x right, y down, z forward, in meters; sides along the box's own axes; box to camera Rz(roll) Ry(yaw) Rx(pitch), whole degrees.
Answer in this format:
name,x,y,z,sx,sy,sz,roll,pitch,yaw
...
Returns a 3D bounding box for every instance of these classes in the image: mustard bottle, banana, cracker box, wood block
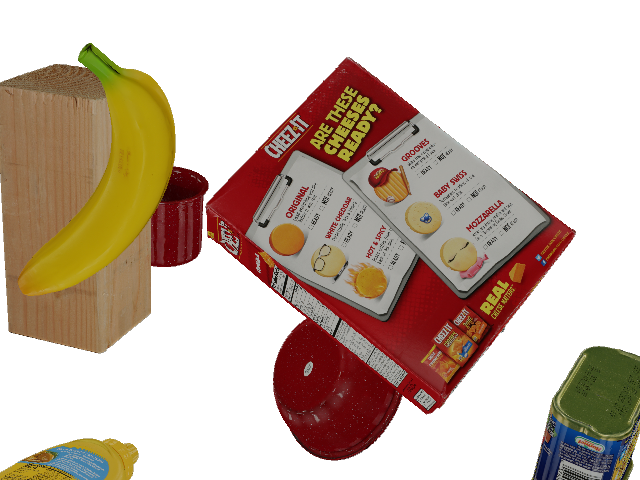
name,x,y,z,sx,sy,sz,roll,pitch,yaw
mustard bottle,-0.212,0.203,0.853,0.096,0.058,0.191,7,15,29
banana,-0.130,-0.032,0.643,0.069,0.198,0.037,19,38,-10
cracker box,0.049,-0.004,0.777,0.214,0.164,0.072,38,-21,9
wood block,-0.194,-0.028,0.855,0.091,0.206,0.090,11,23,16

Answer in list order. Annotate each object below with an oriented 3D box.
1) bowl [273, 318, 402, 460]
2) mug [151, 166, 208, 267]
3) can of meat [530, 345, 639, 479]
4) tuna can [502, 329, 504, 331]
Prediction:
name,x,y,z,sx,sy,sz,roll,pitch,yaw
bowl,0.005,0.130,1.040,0.162,0.162,0.055,0,-18,45
mug,-0.170,-0.030,1.149,0.093,0.081,0.117,-5,29,-17
can of meat,0.180,0.129,0.707,0.057,0.084,0.101,20,33,22
tuna can,0.170,0.062,1.158,0.033,0.086,0.086,-14,2,-7
